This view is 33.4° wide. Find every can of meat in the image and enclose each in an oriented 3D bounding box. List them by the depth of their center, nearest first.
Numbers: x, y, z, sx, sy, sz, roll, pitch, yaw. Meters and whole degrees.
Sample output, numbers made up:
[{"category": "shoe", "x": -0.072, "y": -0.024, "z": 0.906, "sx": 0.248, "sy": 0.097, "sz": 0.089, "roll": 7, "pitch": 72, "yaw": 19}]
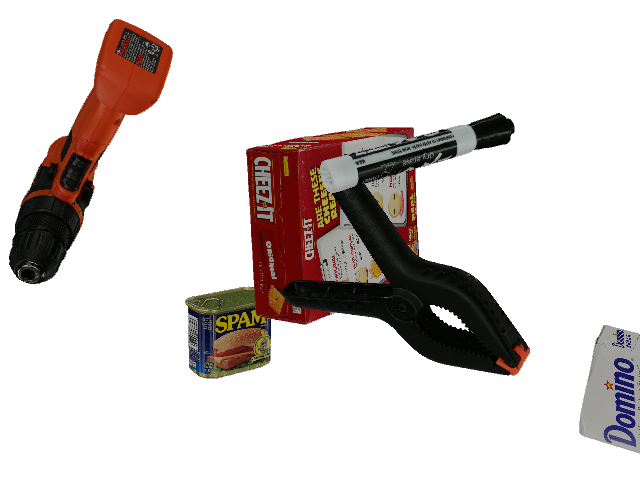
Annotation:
[{"category": "can of meat", "x": -0.104, "y": 0.106, "z": 1.234, "sx": 0.101, "sy": 0.084, "sz": 0.058, "roll": -9, "pitch": 18, "yaw": -35}]

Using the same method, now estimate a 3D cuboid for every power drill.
[{"category": "power drill", "x": -0.192, "y": -0.074, "z": 0.870, "sx": 0.057, "sy": 0.188, "sz": 0.184, "roll": 27, "pitch": 32, "yaw": -20}]

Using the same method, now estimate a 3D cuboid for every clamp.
[{"category": "clamp", "x": 0.068, "y": 0.034, "z": 0.831, "sx": 0.210, "sy": 0.165, "sz": 0.036, "roll": 27, "pitch": 48, "yaw": 16}]

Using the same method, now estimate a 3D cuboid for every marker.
[{"category": "marker", "x": 0.058, "y": -0.051, "z": 0.611, "sx": 0.121, "sy": 0.020, "sz": 0.020, "roll": -17, "pitch": 6, "yaw": -19}]

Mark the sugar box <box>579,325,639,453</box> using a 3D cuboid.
[{"category": "sugar box", "x": 0.305, "y": 0.138, "z": 0.867, "sx": 0.176, "sy": 0.093, "sz": 0.048, "roll": 13, "pitch": 25, "yaw": 20}]

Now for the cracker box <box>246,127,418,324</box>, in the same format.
[{"category": "cracker box", "x": 0.017, "y": -0.023, "z": 1.063, "sx": 0.072, "sy": 0.164, "sz": 0.213, "roll": 4, "pitch": 13, "yaw": 35}]
